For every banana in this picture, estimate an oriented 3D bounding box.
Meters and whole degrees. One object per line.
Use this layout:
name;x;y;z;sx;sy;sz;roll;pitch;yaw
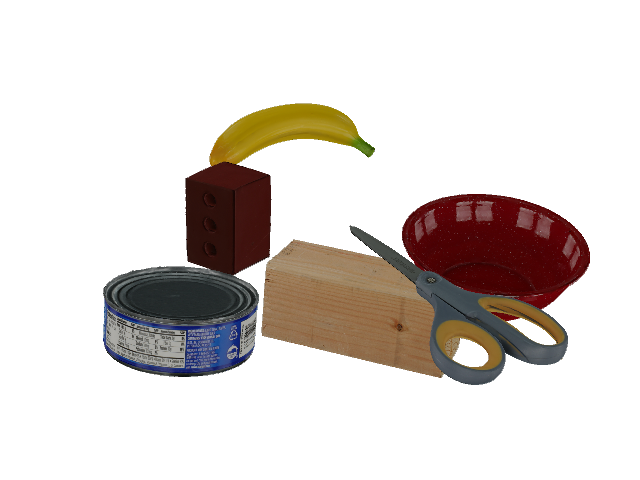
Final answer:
banana;-0.035;-0.111;1.105;0.197;0.037;0.070;-9;47;-31

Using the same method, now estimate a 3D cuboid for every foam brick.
foam brick;-0.077;-0.019;0.898;0.053;0.078;0.051;16;26;33

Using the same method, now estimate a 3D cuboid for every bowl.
bowl;0.149;0.022;0.932;0.162;0.055;0.162;2;33;-2

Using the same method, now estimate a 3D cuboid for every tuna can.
tuna can;-0.078;0.044;0.594;0.086;0.034;0.086;4;17;-2

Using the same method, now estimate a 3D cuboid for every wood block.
wood block;0.048;0.073;1.173;0.206;0.091;0.090;12;22;17

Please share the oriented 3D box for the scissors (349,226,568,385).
scissors;0.069;0.042;0.725;0.202;0.016;0.096;24;40;34
